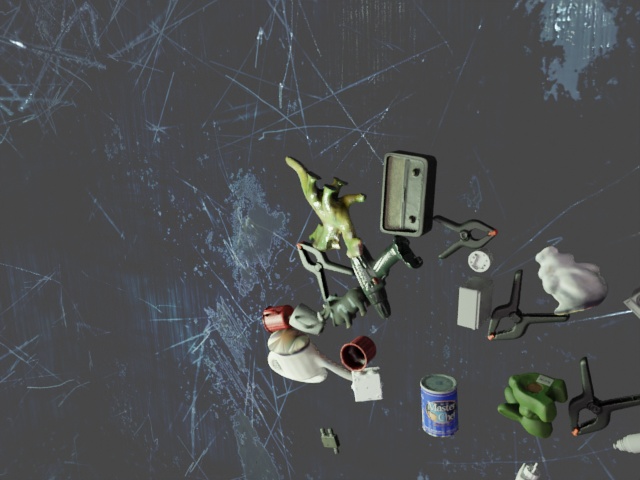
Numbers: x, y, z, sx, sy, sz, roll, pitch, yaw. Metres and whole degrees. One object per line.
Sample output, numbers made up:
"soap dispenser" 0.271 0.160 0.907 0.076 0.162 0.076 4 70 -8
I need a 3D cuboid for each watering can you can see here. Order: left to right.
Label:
"watering can" -0.033 0.392 1.695 0.346 0.106 0.220 -5 127 29

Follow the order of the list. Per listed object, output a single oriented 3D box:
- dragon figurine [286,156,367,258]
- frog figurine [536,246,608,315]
"dragon figurine" 0.005 -0.079 1.567 0.416 0.123 0.238 37 122 41
"frog figurine" 0.589 0.085 1.211 0.137 0.122 0.160 -19 81 3
